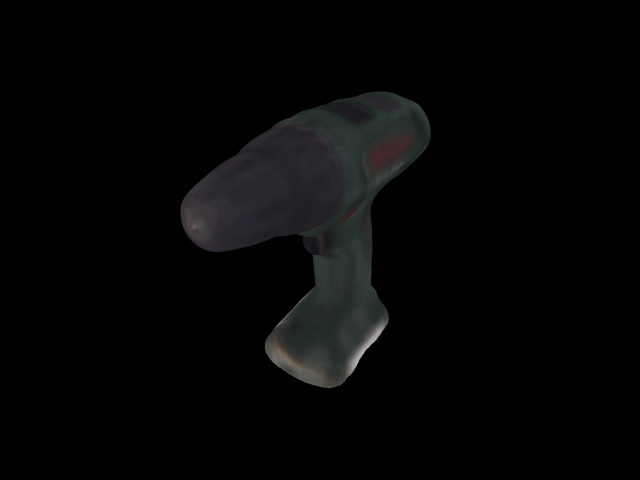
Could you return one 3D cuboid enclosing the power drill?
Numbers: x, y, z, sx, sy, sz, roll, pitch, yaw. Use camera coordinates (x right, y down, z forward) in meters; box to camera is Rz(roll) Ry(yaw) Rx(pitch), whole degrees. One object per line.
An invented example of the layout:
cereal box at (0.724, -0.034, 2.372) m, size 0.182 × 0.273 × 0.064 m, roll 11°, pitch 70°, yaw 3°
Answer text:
power drill at (0.004, 0.001, 0.400) m, size 0.075 × 0.208 × 0.230 m, roll 22°, pitch 45°, yaw 24°
